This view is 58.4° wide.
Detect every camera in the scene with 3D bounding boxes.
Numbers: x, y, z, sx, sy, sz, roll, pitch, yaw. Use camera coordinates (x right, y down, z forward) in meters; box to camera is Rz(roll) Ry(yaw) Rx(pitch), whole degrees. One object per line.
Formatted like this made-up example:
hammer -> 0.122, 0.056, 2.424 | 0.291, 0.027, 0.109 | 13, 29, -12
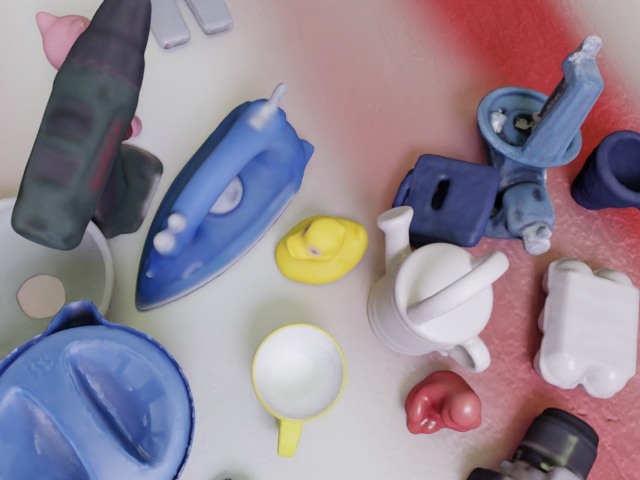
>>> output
camera -> 0.242, 0.252, 0.575 | 0.143, 0.100, 0.137 | 38, 71, 2

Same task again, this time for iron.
iron -> -0.107, -0.044, 0.579 | 0.118, 0.141, 0.258 | 34, 71, 1

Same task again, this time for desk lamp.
desk lamp -> -0.174, -0.363, 0.623 | 0.118, 0.213, 0.203 | -27, 80, -16

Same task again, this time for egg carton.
egg carton -> 0.299, 0.098, 0.647 | 0.107, 0.069, 0.150 | 14, 72, -6

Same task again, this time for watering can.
watering can -> 0.111, 0.049, 0.562 | 0.173, 0.194, 0.101 | 36, 71, 2

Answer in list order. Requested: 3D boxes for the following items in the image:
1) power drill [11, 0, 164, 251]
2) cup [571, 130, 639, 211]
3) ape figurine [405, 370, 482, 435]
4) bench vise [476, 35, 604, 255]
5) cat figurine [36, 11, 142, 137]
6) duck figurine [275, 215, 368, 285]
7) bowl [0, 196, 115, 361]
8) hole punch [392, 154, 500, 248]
power drill -> -0.204, -0.090, 0.540 | 0.075, 0.208, 0.230 | 17, 72, -4
cup -> 0.359, -0.062, 0.691 | 0.092, 0.095, 0.117 | -30, 81, -17
ape figurine -> 0.133, 0.170, 0.584 | 0.078, 0.092, 0.076 | 30, 71, 0
bench vise -> 0.247, -0.098, 0.616 | 0.121, 0.219, 0.207 | -14, 76, -13
cat figurine -> -0.246, -0.179, 0.607 | 0.067, 0.117, 0.128 | -26, 79, -16
duck figurine -> 0.006, 0.002, 0.615 | 0.105, 0.086, 0.077 | -15, 77, -14
bowl -> -0.280, 0.046, 0.557 | 0.167, 0.074, 0.167 | 3, 73, -9
hole punch -> 0.136, -0.040, 0.647 | 0.101, 0.091, 0.109 | 23, 71, -2
